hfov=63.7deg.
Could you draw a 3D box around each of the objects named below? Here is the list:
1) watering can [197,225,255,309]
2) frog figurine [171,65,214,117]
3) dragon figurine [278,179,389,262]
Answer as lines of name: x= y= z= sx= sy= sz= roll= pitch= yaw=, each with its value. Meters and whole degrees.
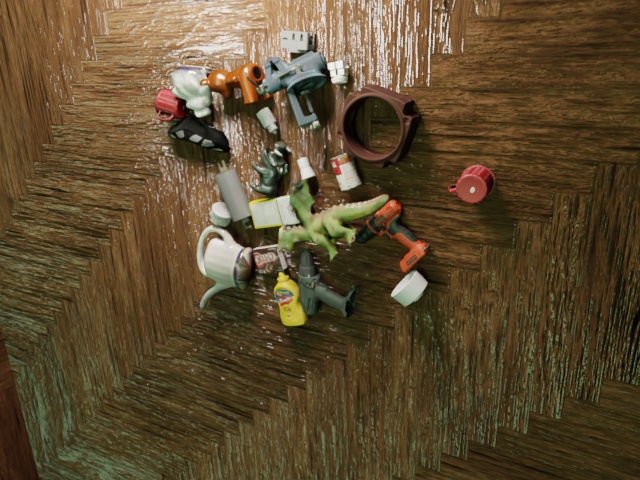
watering can: x=-0.343 y=0.117 z=1.833 sx=0.225 sy=0.342 sz=0.105 roll=15 pitch=23 yaw=23
frog figurine: x=-0.410 y=-0.476 z=1.657 sx=0.137 sy=0.158 sz=0.123 roll=2 pitch=8 yaw=10
dragon figurine: x=0.005 y=-0.078 z=1.540 sx=0.403 sy=0.243 sz=0.124 roll=-48 pitch=0 yaw=35
